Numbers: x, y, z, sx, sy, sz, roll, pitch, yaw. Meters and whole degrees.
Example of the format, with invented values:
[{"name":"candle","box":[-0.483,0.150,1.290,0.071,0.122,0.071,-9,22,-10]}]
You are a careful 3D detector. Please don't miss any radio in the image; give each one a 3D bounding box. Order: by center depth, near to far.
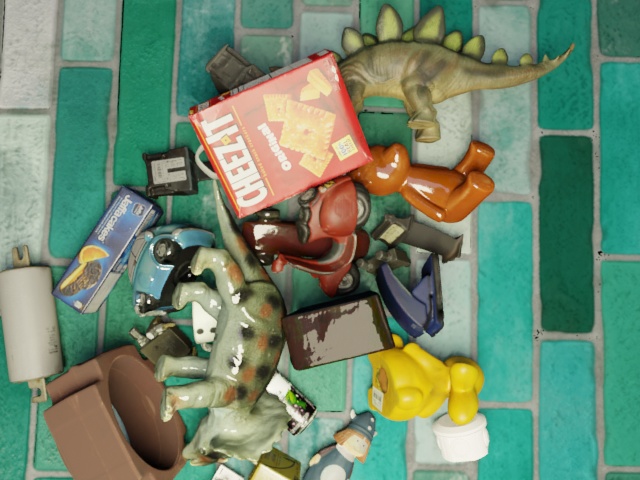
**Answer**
[{"name":"radio","box":[0.025,0.120,0.753,0.131,0.229,0.073,-15,84,2]}]

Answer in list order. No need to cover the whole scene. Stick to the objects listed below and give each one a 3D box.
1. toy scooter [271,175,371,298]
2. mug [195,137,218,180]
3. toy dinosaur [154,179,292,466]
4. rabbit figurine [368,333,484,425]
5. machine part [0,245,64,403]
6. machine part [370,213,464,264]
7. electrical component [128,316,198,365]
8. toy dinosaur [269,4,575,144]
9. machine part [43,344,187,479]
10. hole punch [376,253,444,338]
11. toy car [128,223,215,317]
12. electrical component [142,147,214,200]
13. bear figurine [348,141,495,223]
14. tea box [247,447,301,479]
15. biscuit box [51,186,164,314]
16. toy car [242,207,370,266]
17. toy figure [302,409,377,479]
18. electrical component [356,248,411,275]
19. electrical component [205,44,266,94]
[{"name":"toy scooter","box":[-0.002,-0.002,0.769,0.135,0.075,0.183,-1,107,-21]},{"name":"mug","box":[-0.151,-0.146,0.846,0.107,0.080,0.109,43,66,11]},{"name":"toy dinosaur","box":[-0.111,0.133,0.744,0.192,0.131,0.404,17,84,-28]},{"name":"rabbit figurine","box":[0.172,0.203,0.794,0.173,0.162,0.121,3,84,-21]},{"name":"machine part","box":[-0.446,0.128,0.828,0.079,0.079,0.243,-10,85,-1]},{"name":"machine part","box":[0.154,-0.003,0.844,0.139,0.084,0.039,17,56,-7]},{"name":"electrical component","box":[-0.235,0.162,0.828,0.078,0.045,0.102,-32,111,2]},{"name":"toy dinosaur","box":[0.155,-0.260,0.843,0.472,0.105,0.198,5,85,1]},{"name":"machine part","box":[-0.279,0.258,0.755,0.087,0.201,0.201,-28,87,0]},{"name":"hole punch","box":[0.135,0.088,0.807,0.092,0.142,0.116,-4,72,-2]},{"name":"toy car","box":[-0.242,0.035,0.831,0.103,0.109,0.161,35,103,26]},{"name":"electrical component","box":[-0.218,-0.107,0.861,0.119,0.048,0.074,-4,86,1]},{"name":"bear figurine","box":[0.150,-0.107,0.823,0.196,0.132,0.120,26,46,-4]},{"name":"tea box","box":[-0.096,0.405,0.796,0.068,0.098,0.169,27,85,1]},{"name":"biscuit box","box":[-0.331,0.016,0.845,0.063,0.059,0.202,32,86,2]},{"name":"toy car","box":[-0.021,-0.002,0.834,0.202,0.053,0.089,4,106,-12]},{"name":"toy figure","box":[0.035,0.332,0.824,0.154,0.058,0.064,-49,126,-5]},{"name":"electrical component","box":[0.102,0.036,0.841,0.063,0.094,0.021,-27,65,32]},{"name":"electrical component","box":[-0.105,-0.226,0.836,0.134,0.115,0.058,41,89,5]}]
